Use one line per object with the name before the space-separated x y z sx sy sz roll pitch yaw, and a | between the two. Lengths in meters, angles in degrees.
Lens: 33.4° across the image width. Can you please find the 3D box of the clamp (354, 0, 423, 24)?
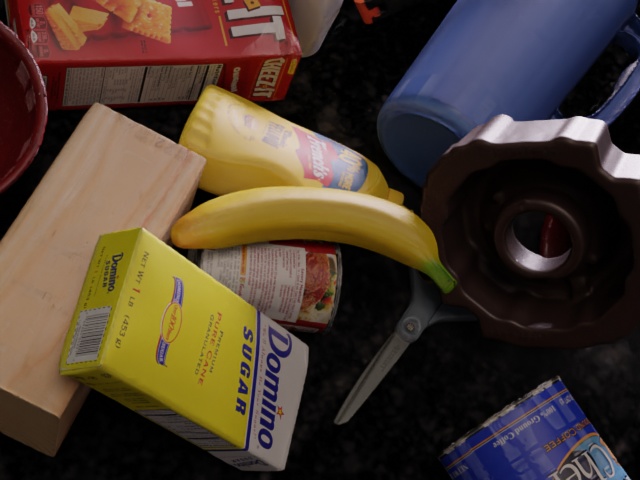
clamp | 0.110 -0.260 0.891 0.165 0.036 0.210 25 72 36

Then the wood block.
wood block | -0.164 0.024 0.709 0.090 0.091 0.206 27 59 -3

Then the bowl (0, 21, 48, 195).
bowl | -0.269 -0.083 0.727 0.162 0.055 0.162 5 71 -15

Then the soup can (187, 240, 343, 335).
soup can | -0.042 0.028 0.757 0.102 0.069 0.068 7 62 -12

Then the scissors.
scissors | 0.086 0.070 0.803 0.096 0.016 0.201 25 59 -3

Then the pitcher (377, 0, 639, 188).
pitcher | 0.160 -0.142 0.873 0.149 0.145 0.242 10 52 42

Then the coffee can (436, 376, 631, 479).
coffee can | 0.159 0.178 0.718 0.102 0.103 0.140 -26 73 -26

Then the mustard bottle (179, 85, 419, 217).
mustard bottle | -0.013 -0.047 0.805 0.191 0.058 0.096 24 33 -7

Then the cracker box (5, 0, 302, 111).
cracker box | -0.136 -0.191 0.840 0.213 0.072 0.164 -6 66 -20

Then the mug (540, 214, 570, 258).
mug | 0.230 0.017 0.839 0.081 0.093 0.117 7 92 -19

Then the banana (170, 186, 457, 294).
banana | -0.002 -0.009 0.730 0.197 0.037 0.069 8 34 -10

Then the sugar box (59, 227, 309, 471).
sugar box | -0.078 0.075 0.676 0.176 0.048 0.093 37 55 -41
